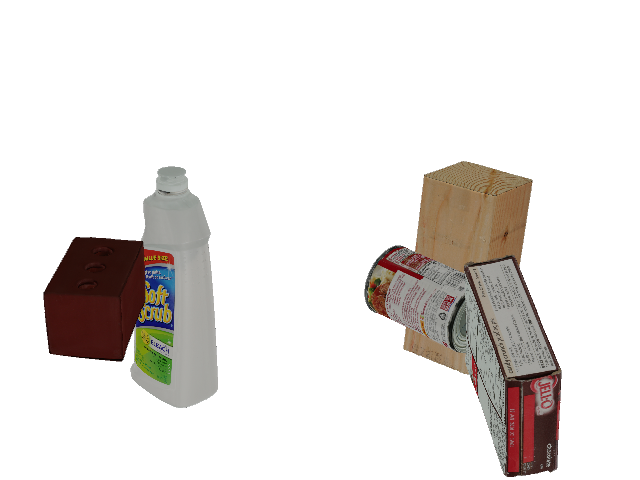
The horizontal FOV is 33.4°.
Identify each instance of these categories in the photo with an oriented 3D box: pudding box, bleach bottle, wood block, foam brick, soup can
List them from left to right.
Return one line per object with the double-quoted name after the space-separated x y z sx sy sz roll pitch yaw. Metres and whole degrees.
-0.155 0.039 0.740 0.053 0.051 0.078 4 30 1 "foam brick"
-0.153 0.043 1.098 0.067 0.251 0.103 -21 34 -39 "bleach bottle"
0.100 0.052 0.970 0.102 0.068 0.068 25 16 39 "soup can"
0.161 0.028 1.177 0.090 0.206 0.090 19 25 33 "wood block"
0.121 0.079 0.682 0.039 0.090 0.113 -9 38 -3 "pudding box"
